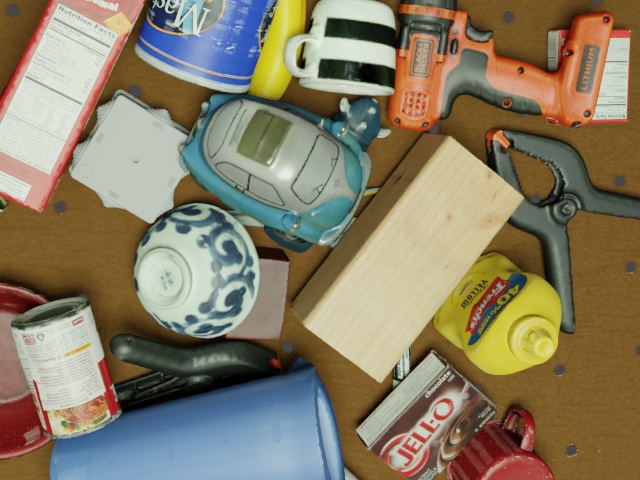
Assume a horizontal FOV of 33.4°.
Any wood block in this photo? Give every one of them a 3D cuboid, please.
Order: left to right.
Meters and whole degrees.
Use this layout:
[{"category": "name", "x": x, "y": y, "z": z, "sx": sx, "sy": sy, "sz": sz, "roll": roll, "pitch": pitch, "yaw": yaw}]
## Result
[{"category": "wood block", "x": 0.074, "y": 0.013, "z": 0.958, "sx": 0.090, "sy": 0.091, "sz": 0.206, "roll": 38, "pitch": 90, "yaw": -12}]

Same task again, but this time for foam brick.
[{"category": "foam brick", "x": -0.060, "y": 0.048, "z": 0.980, "sx": 0.053, "sy": 0.051, "sz": 0.078, "roll": 6, "pitch": 99, "yaw": -12}]

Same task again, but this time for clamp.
[{"category": "clamp", "x": -0.117, "y": 0.115, "z": 0.964, "sx": 0.171, "sy": 0.120, "sz": 0.039, "roll": -7, "pitch": 62, "yaw": -12}, {"category": "clamp", "x": 0.228, "y": -0.021, "z": 1.024, "sx": 0.210, "sy": 0.036, "sz": 0.164, "roll": 38, "pitch": 91, "yaw": -12}]

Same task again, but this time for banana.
[{"category": "banana", "x": -0.045, "y": -0.211, "z": 0.946, "sx": 0.070, "sy": 0.037, "sz": 0.198, "roll": -6, "pitch": 99, "yaw": 21}]

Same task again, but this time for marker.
[{"category": "marker", "x": 0.078, "y": 0.091, "z": 1.029, "sx": 0.020, "sy": 0.020, "sz": 0.121, "roll": -4, "pitch": 101, "yaw": -9}]

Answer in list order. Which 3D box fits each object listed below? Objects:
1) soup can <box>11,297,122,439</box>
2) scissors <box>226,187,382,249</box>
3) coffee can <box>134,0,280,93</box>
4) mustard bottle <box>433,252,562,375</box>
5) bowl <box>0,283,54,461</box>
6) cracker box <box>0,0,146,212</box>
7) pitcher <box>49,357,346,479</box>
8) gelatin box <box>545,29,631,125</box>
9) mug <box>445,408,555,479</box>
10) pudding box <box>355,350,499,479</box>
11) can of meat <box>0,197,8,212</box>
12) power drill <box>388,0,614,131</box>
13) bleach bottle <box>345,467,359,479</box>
[{"category": "soup can", "x": -0.214, "y": 0.107, "z": 0.899, "sx": 0.068, "sy": 0.068, "sz": 0.102, "roll": -15, "pitch": 102, "yaw": -7}, {"category": "scissors", "x": -0.007, "y": 0.001, "z": 0.998, "sx": 0.201, "sy": 0.016, "sz": 0.096, "roll": -11, "pitch": 98, "yaw": -8}, {"category": "coffee can", "x": -0.084, "y": -0.206, "z": 0.884, "sx": 0.102, "sy": 0.103, "sz": 0.140, "roll": 18, "pitch": 109, "yaw": -13}, {"category": "mustard bottle", "x": 0.165, "y": 0.071, "z": 0.951, "sx": 0.058, "sy": 0.192, "sz": 0.096, "roll": 41, "pitch": 91, "yaw": -14}, {"category": "bowl", "x": -0.288, "y": 0.111, "z": 0.950, "sx": 0.162, "sy": 0.055, "sz": 0.162, "roll": -2, "pitch": 101, "yaw": -10}, {"category": "cracker box", "x": -0.207, "y": -0.141, "z": 0.862, "sx": 0.072, "sy": 0.164, "sz": 0.214, "roll": 25, "pitch": 95, "yaw": -16}, {"category": "pitcher", "x": -0.101, "y": 0.202, "z": 0.916, "sx": 0.243, "sy": 0.149, "sz": 0.145, "roll": -12, "pitch": 101, "yaw": 6}, {"category": "gelatin box", "x": 0.253, "y": -0.154, "z": 1.008, "sx": 0.073, "sy": 0.030, "sz": 0.089, "roll": -2, "pitch": 101, "yaw": -11}, {"category": "mug", "x": 0.182, "y": 0.221, "z": 1.038, "sx": 0.093, "sy": 0.081, "sz": 0.117, "roll": 20, "pitch": 96, "yaw": -13}, {"category": "pudding box", "x": 0.103, "y": 0.174, "z": 1.026, "sx": 0.113, "sy": 0.039, "sz": 0.090, "roll": -48, "pitch": 124, "yaw": 0}, {"category": "can of meat", "x": -0.336, "y": -0.032, "z": 0.916, "sx": 0.102, "sy": 0.057, "sz": 0.084, "roll": 43, "pitch": 93, "yaw": -14}, {"category": "power drill", "x": 0.161, "y": -0.180, "z": 0.958, "sx": 0.187, "sy": 0.057, "sz": 0.184, "roll": 9, "pitch": 102, "yaw": 4}, {"category": "bleach bottle", "x": 0.033, "y": 0.301, "z": 1.039, "sx": 0.102, "sy": 0.068, "sz": 0.250, "roll": -43, "pitch": 106, "yaw": 0}]
